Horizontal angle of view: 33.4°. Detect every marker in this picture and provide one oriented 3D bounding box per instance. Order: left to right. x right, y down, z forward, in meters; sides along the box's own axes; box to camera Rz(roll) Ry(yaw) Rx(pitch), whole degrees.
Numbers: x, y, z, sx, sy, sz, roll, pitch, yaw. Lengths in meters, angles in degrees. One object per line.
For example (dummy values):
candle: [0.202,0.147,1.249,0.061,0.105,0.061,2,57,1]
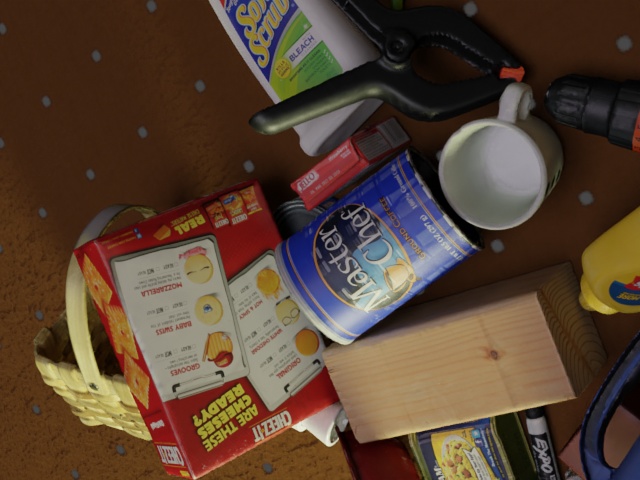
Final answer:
marker: [0.193,0.182,0.922,0.020,0.020,0.121,-8,102,32]

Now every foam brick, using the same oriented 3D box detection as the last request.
foam brick: [0.240,0.158,0.866,0.051,0.052,0.078,38,120,14]

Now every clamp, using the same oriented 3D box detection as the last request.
clamp: [0.054,-0.154,0.835,0.210,0.036,0.164,4,79,-3]

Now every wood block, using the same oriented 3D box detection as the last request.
wood block: [0.118,0.097,0.895,0.206,0.090,0.091,-19,95,34]

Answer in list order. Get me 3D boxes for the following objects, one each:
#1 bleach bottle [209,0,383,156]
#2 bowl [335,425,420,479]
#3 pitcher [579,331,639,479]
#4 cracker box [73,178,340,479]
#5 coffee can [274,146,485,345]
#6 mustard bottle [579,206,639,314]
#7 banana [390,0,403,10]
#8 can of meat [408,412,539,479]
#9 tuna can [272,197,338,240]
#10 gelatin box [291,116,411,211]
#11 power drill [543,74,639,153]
bleach bottle: [-0.047,-0.198,0.909,0.251,0.068,0.103,51,122,9]
bowl: [0.066,0.234,0.959,0.055,0.162,0.162,-21,96,-3]
pitcher: [0.264,0.182,0.766,0.145,0.149,0.243,33,97,-15]
cracker box: [-0.095,0.074,0.928,0.072,0.163,0.214,-15,98,60]
coffee can: [0.048,0.005,0.874,0.140,0.102,0.103,-37,86,16]
mustard bottle: [0.248,0.007,0.778,0.192,0.096,0.058,129,132,-57]
banana: [0.007,-0.269,0.866,0.198,0.037,0.070,45,123,10]
can of meat: [0.137,0.194,0.937,0.084,0.057,0.102,-16,98,32]
tuna can: [-0.006,0.001,0.969,0.086,0.033,0.086,10,111,28]
gelatin box: [0.026,-0.066,0.893,0.073,0.089,0.030,-36,88,34]
power drill: [0.261,-0.146,0.748,0.185,0.057,0.188,17,117,21]
